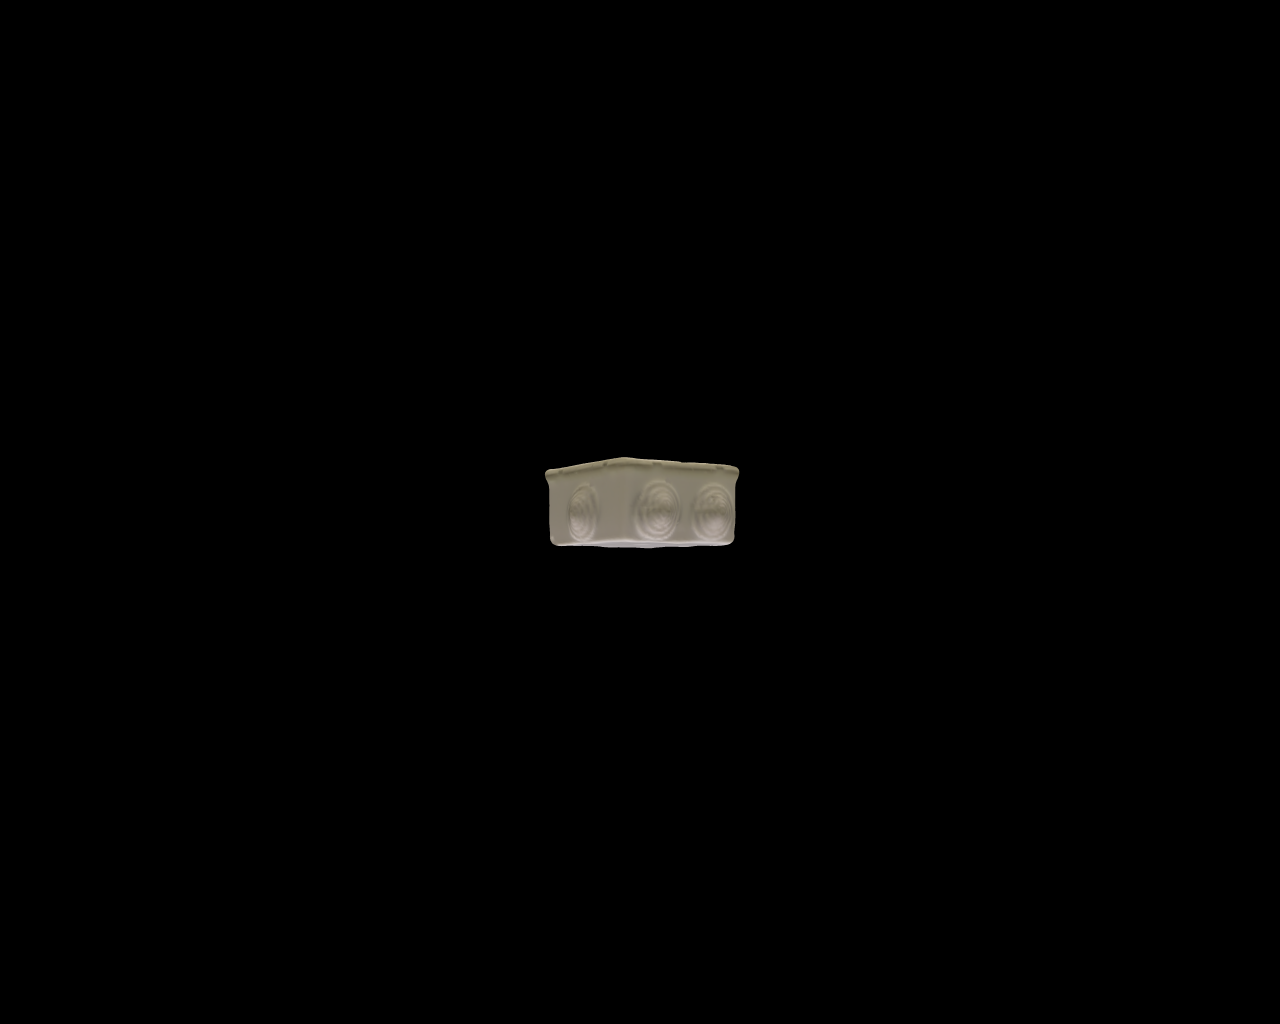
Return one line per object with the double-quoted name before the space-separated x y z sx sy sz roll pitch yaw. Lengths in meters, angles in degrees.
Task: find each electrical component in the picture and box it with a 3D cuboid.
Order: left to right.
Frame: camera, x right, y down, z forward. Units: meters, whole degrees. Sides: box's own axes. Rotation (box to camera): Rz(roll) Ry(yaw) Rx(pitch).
"electrical component" 0.001 -0.003 0.650 0.100 0.048 0.099 3 -5 -37
